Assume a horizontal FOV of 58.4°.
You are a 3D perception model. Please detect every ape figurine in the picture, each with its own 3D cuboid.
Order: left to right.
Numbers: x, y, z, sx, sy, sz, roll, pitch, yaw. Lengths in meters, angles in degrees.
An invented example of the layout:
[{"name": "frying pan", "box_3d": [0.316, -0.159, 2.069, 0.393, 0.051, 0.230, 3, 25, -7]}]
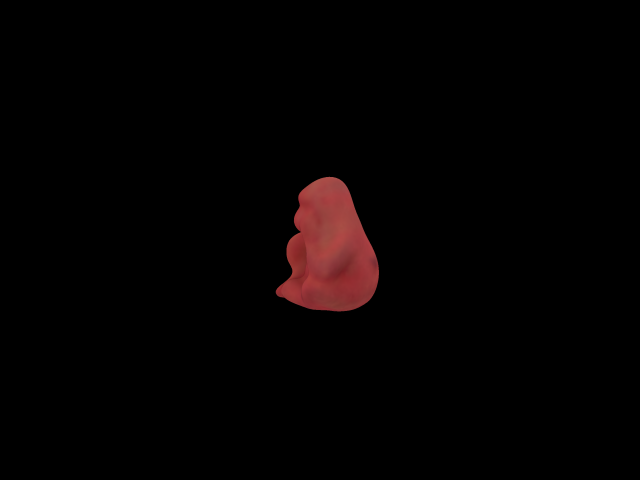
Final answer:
[{"name": "ape figurine", "box_3d": [0.004, 0.001, 0.400, 0.076, 0.092, 0.078, 1, 15, 5]}]
